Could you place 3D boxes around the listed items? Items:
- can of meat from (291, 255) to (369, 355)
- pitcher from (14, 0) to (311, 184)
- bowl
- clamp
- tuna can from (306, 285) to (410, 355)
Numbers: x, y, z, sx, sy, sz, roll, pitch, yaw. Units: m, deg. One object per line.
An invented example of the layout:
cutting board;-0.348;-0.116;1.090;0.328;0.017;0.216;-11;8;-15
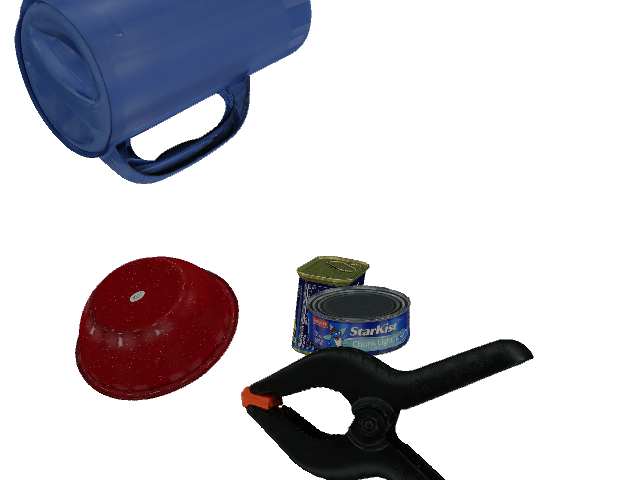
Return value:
can of meat;0.009;0.067;1.084;0.057;0.084;0.102;10;12;15
pitcher;-0.121;-0.165;0.915;0.242;0.149;0.145;-30;48;-34
bowl;-0.160;0.067;0.984;0.162;0.162;0.055;0;-43;19
clamp;0.037;0.116;0.623;0.172;0.120;0.039;0;-9;20
tuna can;0.032;0.066;0.885;0.086;0.034;0.086;-2;15;0
